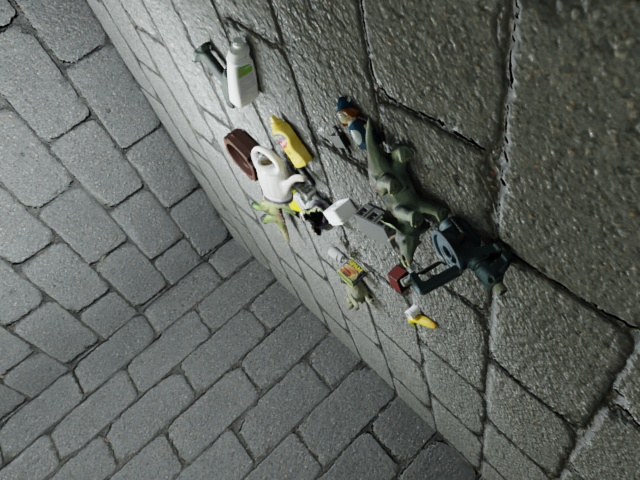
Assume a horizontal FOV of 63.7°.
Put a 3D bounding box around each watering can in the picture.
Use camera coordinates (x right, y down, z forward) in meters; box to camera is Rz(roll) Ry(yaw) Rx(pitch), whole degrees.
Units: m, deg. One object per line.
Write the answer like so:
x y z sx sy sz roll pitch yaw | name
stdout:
-0.146 -0.217 1.880 0.352 0.105 0.219 37 150 41 | watering can

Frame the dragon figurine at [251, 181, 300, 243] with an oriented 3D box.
-0.183 -0.132 2.367 0.243 0.124 0.404 11 141 54 | dragon figurine

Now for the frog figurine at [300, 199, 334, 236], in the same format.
0.006 -0.097 1.937 0.138 0.121 0.161 32 -160 7 | frog figurine
